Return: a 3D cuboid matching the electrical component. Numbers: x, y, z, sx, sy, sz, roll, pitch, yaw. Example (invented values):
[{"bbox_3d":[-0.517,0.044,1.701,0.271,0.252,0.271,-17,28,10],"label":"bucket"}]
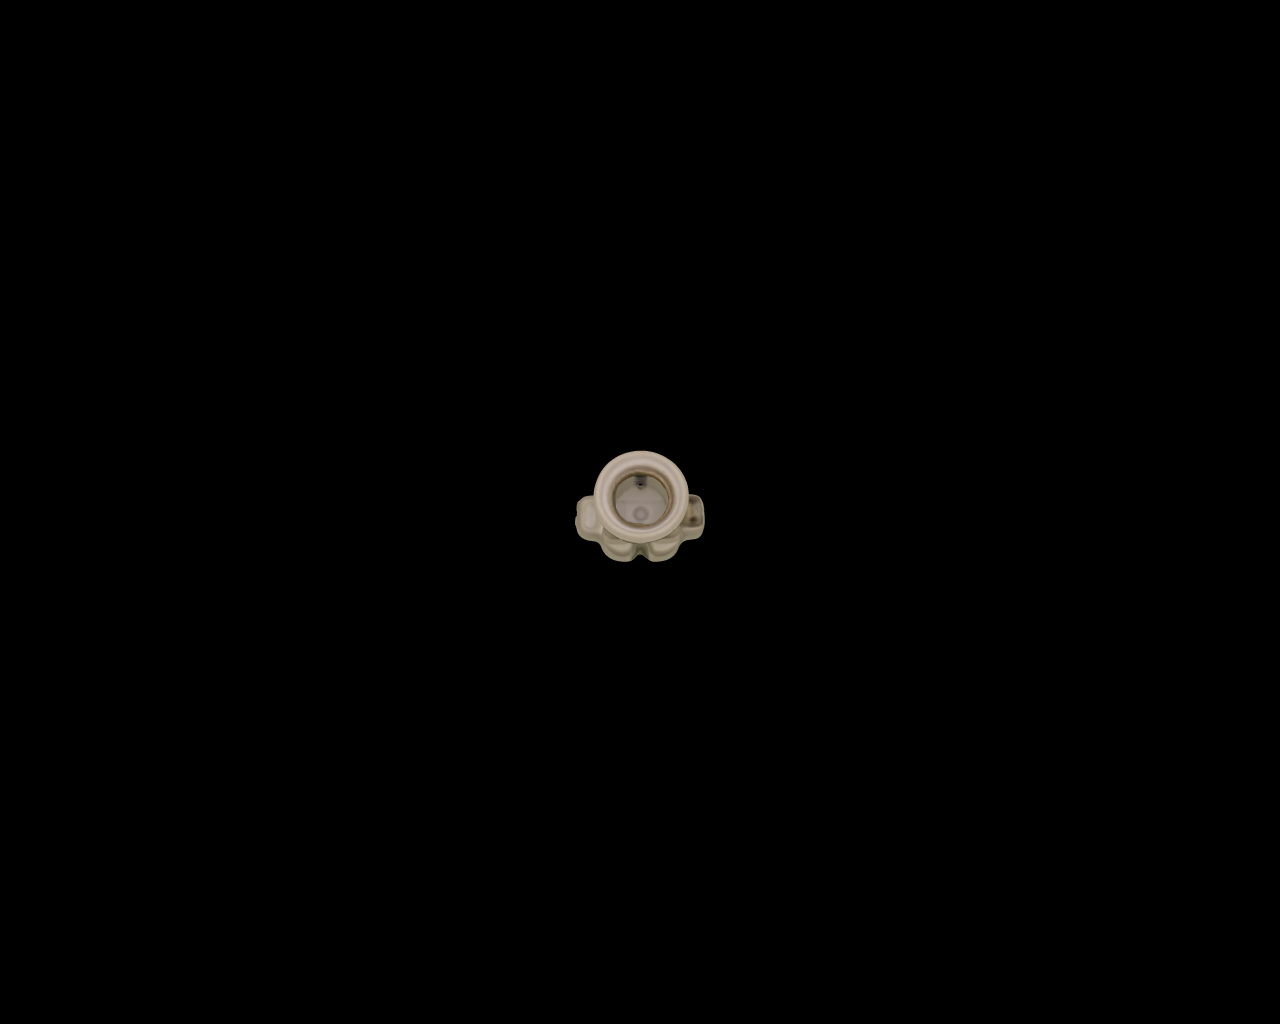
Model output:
[{"bbox_3d":[0.001,-0.003,0.650,0.078,0.058,0.057,0,-17,0],"label":"electrical component"}]
